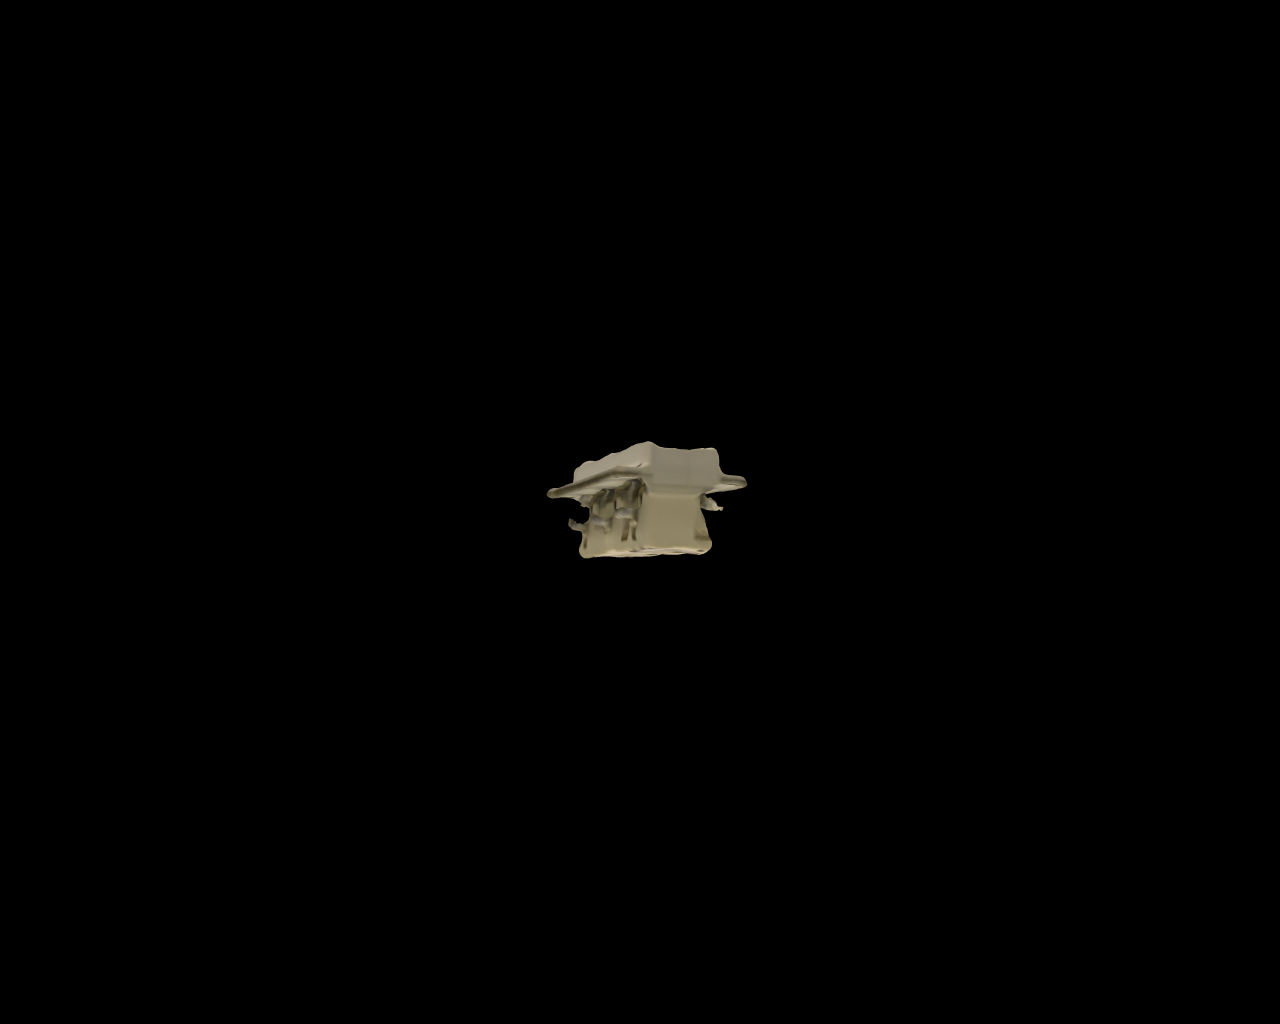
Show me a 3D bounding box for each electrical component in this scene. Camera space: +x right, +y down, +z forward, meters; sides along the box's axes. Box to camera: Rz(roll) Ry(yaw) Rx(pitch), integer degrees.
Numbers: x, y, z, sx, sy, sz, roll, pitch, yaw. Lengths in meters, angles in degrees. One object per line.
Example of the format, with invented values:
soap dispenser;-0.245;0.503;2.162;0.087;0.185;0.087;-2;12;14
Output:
electrical component;0.001;-0.003;0.650;0.079;0.063;0.121;2;-5;-24
